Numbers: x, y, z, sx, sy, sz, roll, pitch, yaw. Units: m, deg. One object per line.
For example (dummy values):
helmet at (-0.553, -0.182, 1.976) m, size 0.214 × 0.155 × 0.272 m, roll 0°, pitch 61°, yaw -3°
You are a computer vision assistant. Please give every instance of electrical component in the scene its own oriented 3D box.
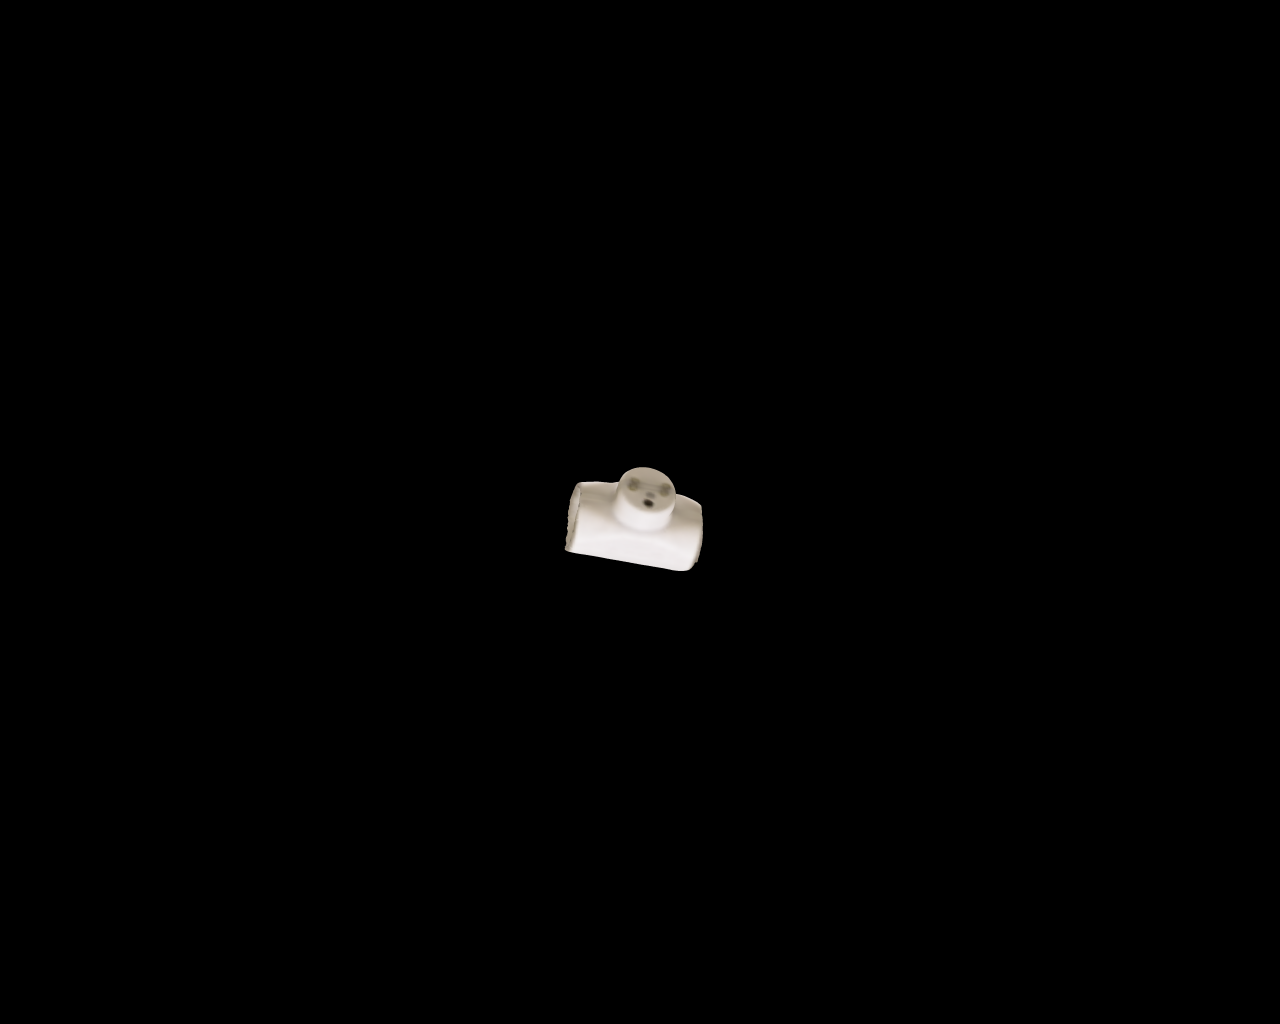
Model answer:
electrical component at (0.001, -0.003, 0.650) m, size 0.077 × 0.044 × 0.079 m, roll 10°, pitch -43°, yaw -11°
